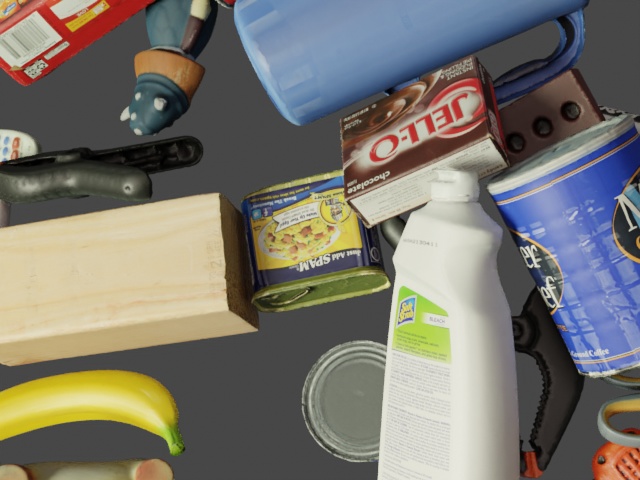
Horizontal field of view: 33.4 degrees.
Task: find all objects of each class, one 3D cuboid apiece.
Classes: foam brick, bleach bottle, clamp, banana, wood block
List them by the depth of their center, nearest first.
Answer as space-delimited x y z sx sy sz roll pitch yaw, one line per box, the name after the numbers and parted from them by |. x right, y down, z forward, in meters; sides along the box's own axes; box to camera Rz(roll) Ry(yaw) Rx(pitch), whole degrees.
0.088 0.081 0.689 0.103 0.067 0.251 8 97 49 | bleach bottle
0.144 0.060 0.757 0.164 0.036 0.210 -14 77 2 | clamp
0.162 -0.081 0.765 0.078 0.051 0.053 -31 87 18 | foam brick
-0.158 0.032 0.799 0.206 0.090 0.090 -9 75 10 | wood block
-0.187 0.127 0.800 0.198 0.069 0.037 -4 120 16 | banana
-0.177 -0.055 0.829 0.172 0.120 0.039 2 104 23 | clamp

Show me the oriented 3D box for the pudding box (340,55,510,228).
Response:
0.071 -0.069 0.742 0.114 0.039 0.090 -26 39 22 | pudding box

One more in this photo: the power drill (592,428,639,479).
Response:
0.200 0.245 0.692 0.187 0.057 0.184 -39 69 -2 | power drill

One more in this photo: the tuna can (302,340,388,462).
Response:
0.032 0.117 0.769 0.086 0.033 0.086 -3 76 11 | tuna can

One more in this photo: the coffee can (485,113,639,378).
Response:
0.184 0.003 0.692 0.103 0.103 0.140 -27 93 4 | coffee can

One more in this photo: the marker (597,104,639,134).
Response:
0.218 -0.087 0.785 0.121 0.020 0.020 17 81 15 | marker

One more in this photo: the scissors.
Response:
0.275 0.090 0.729 0.201 0.016 0.096 -15 45 -11 | scissors

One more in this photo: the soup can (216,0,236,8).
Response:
-0.048 -0.232 0.802 0.102 0.068 0.068 -33 72 18 | soup can

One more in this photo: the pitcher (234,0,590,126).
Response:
0.069 -0.172 0.789 0.243 0.145 0.149 -25 60 9 | pitcher

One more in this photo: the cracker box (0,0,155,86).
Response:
-0.216 -0.249 0.860 0.164 0.072 0.214 -33 56 6 | cracker box

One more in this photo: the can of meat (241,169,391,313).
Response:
-0.005 0.001 0.793 0.102 0.057 0.084 -12 72 8 | can of meat
